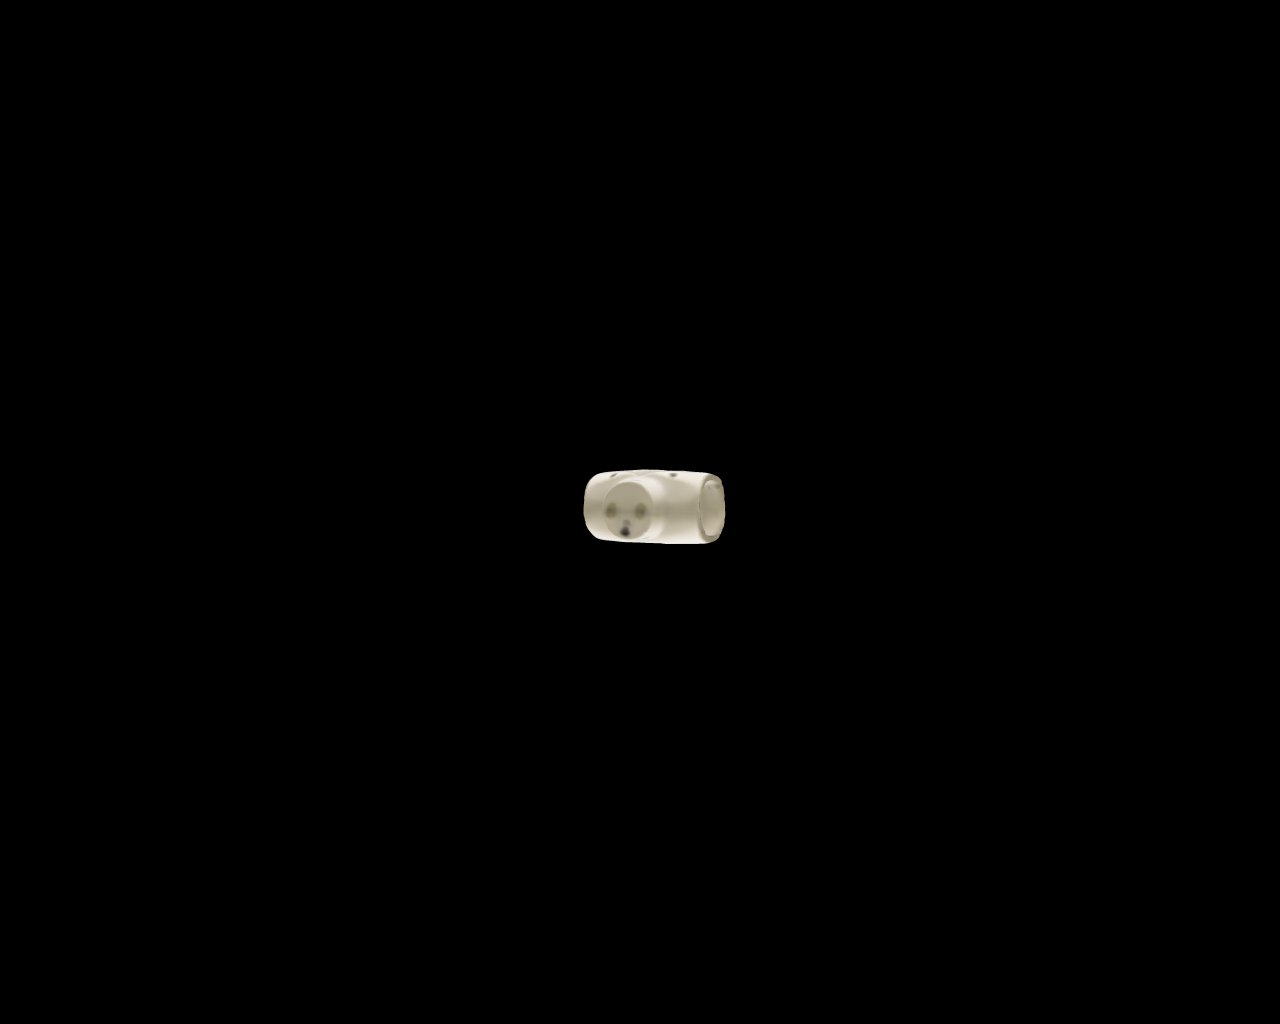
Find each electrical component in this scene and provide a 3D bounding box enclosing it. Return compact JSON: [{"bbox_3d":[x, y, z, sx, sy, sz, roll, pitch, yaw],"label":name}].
[{"bbox_3d":[0.001,-0.003,0.650,0.077,0.043,0.079,2,4,27],"label":"electrical component"}]
